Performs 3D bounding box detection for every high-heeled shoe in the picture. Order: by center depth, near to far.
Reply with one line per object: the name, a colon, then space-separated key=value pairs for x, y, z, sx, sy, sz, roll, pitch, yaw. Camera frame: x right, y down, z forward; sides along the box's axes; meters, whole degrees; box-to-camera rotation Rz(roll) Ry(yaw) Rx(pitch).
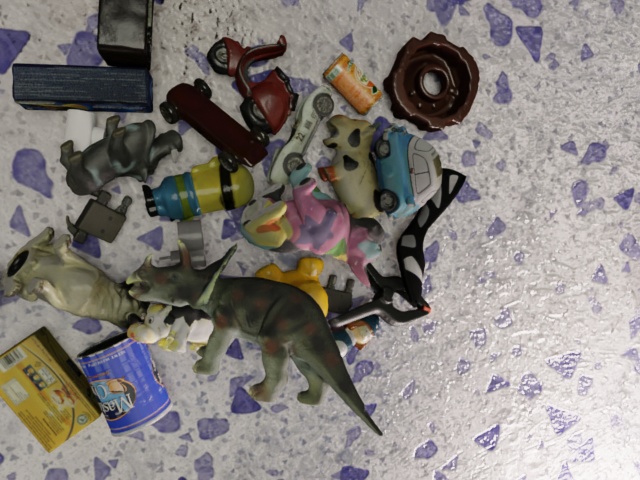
high-heeled shoe: x=0.210 y=-0.011 z=0.980 sx=0.145 sy=0.086 sz=0.248 roll=-7 pitch=76 yaw=5

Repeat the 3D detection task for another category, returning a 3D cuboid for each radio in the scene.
radio: x=-0.296 y=-0.386 z=0.834 sx=0.073 sy=0.131 sz=0.229 roll=4 pitch=91 yaw=-14

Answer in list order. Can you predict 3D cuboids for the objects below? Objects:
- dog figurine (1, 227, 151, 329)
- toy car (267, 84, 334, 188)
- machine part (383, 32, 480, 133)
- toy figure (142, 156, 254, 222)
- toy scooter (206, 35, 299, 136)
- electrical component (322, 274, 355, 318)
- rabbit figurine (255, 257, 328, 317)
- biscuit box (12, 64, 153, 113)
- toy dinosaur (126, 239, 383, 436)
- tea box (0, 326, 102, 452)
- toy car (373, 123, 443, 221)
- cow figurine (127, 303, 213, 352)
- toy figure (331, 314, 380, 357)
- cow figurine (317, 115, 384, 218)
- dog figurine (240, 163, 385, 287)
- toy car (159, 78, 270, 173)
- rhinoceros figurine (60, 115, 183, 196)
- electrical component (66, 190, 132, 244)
dog figurine: x=-0.386 y=0.081 z=0.863 sx=0.190 sy=0.173 sz=0.121 roll=47 pitch=66 yaw=-43
toy car: x=-0.034 y=-0.180 z=0.934 sx=0.056 sy=0.073 sz=0.201 roll=26 pitch=86 yaw=-14
machine part: x=0.207 y=-0.288 z=0.996 sx=0.179 sy=0.056 sz=0.179 roll=0 pitch=92 yaw=-14
toy figure: x=-0.198 y=-0.076 z=0.892 sx=0.180 sy=0.082 sz=0.089 roll=-17 pitch=60 yaw=-15
toy scooter: x=-0.094 y=-0.276 z=0.918 sx=0.135 sy=0.075 sz=0.183 roll=-32 pitch=95 yaw=-11
electrical component: x=0.029 y=0.112 z=0.988 sx=0.063 sy=0.021 sz=0.094 roll=15 pitch=88 yaw=-14
rabbit figurine: x=-0.039 y=0.110 z=0.896 sx=0.122 sy=0.173 sz=0.162 roll=1 pitch=88 yaw=-18
biscuit box: x=-0.372 y=-0.240 z=0.859 sx=0.203 sy=0.059 sz=0.062 roll=-1 pitch=92 yaw=-13
toy dinosaur: x=-0.075 y=0.121 z=0.783 sx=0.405 sy=0.131 sz=0.192 roll=17 pitch=93 yaw=14
tea box: x=-0.437 y=0.236 z=0.859 sx=0.098 sy=0.068 sz=0.169 roll=-34 pitch=101 yaw=-9
toy car: x=0.154 y=-0.116 z=0.908 sx=0.103 sy=0.109 sz=0.161 roll=0 pitch=109 yaw=24
cow figurine: x=-0.226 y=0.134 z=0.874 sx=0.167 sy=0.068 sz=0.098 roll=23 pitch=75 yaw=-48
toy figure: x=0.047 y=0.181 z=0.980 sx=0.154 sy=0.058 sz=0.064 roll=-26 pitch=136 yaw=-13
cow figurine: x=0.065 y=-0.130 z=0.955 sx=0.127 sy=0.085 sz=0.194 roll=-27 pitch=101 yaw=-13
dog figurine: x=-0.002 y=-0.003 z=0.887 sx=0.191 sy=0.109 sz=0.219 roll=-36 pitch=113 yaw=5
toy car: x=-0.172 y=-0.186 z=0.885 sx=0.202 sy=0.053 sz=0.089 roll=39 pitch=63 yaw=10
rhinoceros figurine: x=-0.309 y=-0.132 z=0.849 sx=0.190 sy=0.073 sz=0.111 roll=-30 pitch=129 yaw=-22
electrical component: x=-0.366 y=-0.039 z=0.880 sx=0.078 sy=0.045 sz=0.102 roll=25 pitch=89 yaw=-42
